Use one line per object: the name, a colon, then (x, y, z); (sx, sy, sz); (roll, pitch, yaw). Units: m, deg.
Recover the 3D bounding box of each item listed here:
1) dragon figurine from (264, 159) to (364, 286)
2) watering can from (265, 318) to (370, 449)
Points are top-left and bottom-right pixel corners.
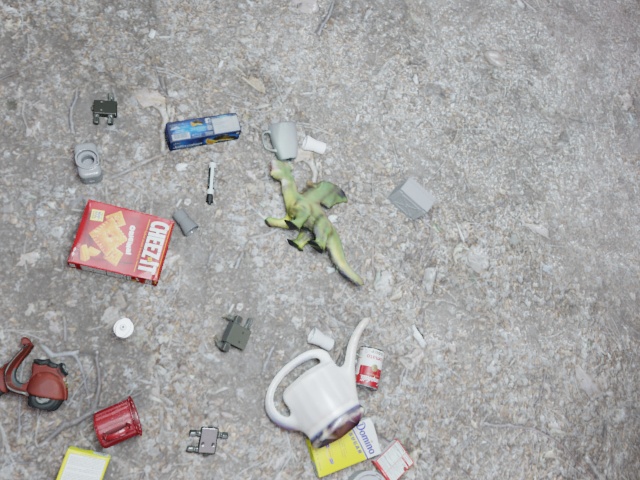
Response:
dragon figurine: (0.004, -0.073, 1.455); (0.409, 0.247, 0.120); (39, -32, -7)
watering can: (0.032, 0.364, 1.292); (0.349, 0.227, 0.102); (-33, -25, -9)
